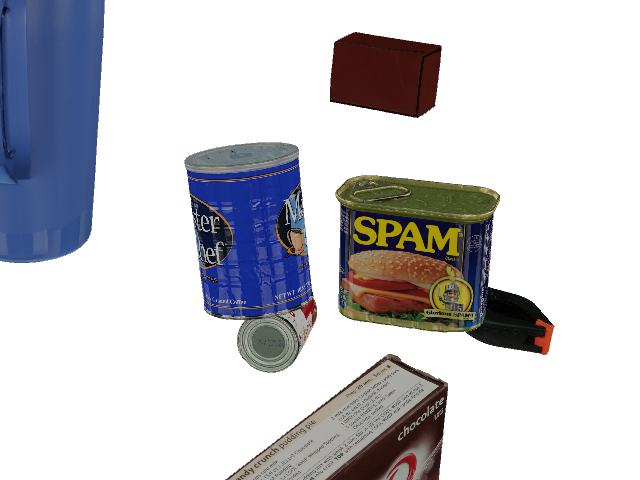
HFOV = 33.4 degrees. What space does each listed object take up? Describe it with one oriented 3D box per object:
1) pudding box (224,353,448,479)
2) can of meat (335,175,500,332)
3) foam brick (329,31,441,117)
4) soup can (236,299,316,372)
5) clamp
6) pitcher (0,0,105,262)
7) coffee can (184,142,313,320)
[{"bbox_3d":[0.007,0.115,0.467,0.039,0.090,0.113,26,43,31],"label":"pudding box"},{"bbox_3d":[0.061,0.009,0.692,0.102,0.084,0.057,7,23,16],"label":"can of meat"},{"bbox_3d":[0.053,-0.135,0.868,0.078,0.051,0.052,13,23,20],"label":"foam brick"},{"bbox_3d":[-0.046,0.092,1.142,0.068,0.068,0.102,0,17,11],"label":"soup can"},{"bbox_3d":[0.150,0.058,1.024,0.172,0.039,0.120,22,36,27],"label":"clamp"},{"bbox_3d":[-0.236,-0.105,0.833,0.145,0.243,0.148,25,31,36],"label":"pitcher"},{"bbox_3d":[-0.064,-0.011,0.969,0.103,0.140,0.103,-5,15,1],"label":"coffee can"}]
